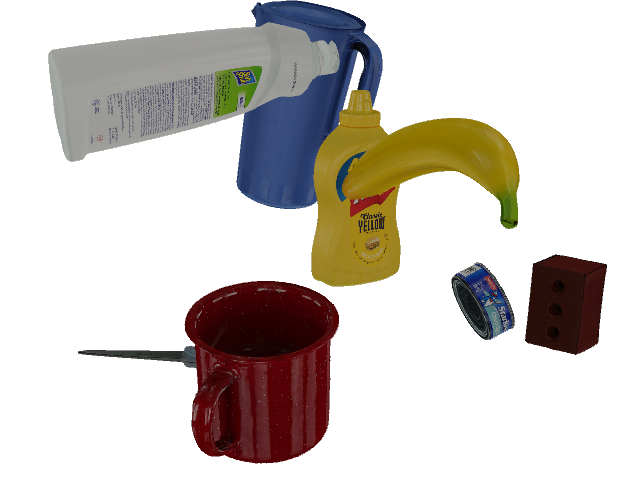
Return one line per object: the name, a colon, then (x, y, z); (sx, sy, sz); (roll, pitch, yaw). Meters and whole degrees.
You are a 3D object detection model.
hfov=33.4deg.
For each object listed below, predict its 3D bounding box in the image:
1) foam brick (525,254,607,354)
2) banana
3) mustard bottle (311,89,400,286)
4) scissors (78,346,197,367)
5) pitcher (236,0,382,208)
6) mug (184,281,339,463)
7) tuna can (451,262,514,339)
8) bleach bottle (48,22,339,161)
foam brick: (0.223, 0.058, 0.972); (0.053, 0.078, 0.051); (12, 18, 34)
banana: (0.079, -0.055, 0.756); (0.037, 0.069, 0.198); (33, -10, -29)
mustard bottle: (0.038, -0.054, 1.070); (0.096, 0.192, 0.058); (-9, 18, -33)
scissors: (-0.089, 0.090, 0.886); (0.202, 0.016, 0.096); (8, 21, 16)
pitcher: (-0.023, -0.163, 1.305); (0.144, 0.243, 0.149); (5, 23, -15)
mug: (-0.040, 0.087, 0.650); (0.093, 0.081, 0.117); (12, 30, 23)
tuna can: (0.185, 0.070, 1.226); (0.033, 0.086, 0.086); (-27, 4, -9)
bleach bottle: (-0.106, -0.138, 0.941); (0.250, 0.068, 0.103); (-11, -31, -16)
